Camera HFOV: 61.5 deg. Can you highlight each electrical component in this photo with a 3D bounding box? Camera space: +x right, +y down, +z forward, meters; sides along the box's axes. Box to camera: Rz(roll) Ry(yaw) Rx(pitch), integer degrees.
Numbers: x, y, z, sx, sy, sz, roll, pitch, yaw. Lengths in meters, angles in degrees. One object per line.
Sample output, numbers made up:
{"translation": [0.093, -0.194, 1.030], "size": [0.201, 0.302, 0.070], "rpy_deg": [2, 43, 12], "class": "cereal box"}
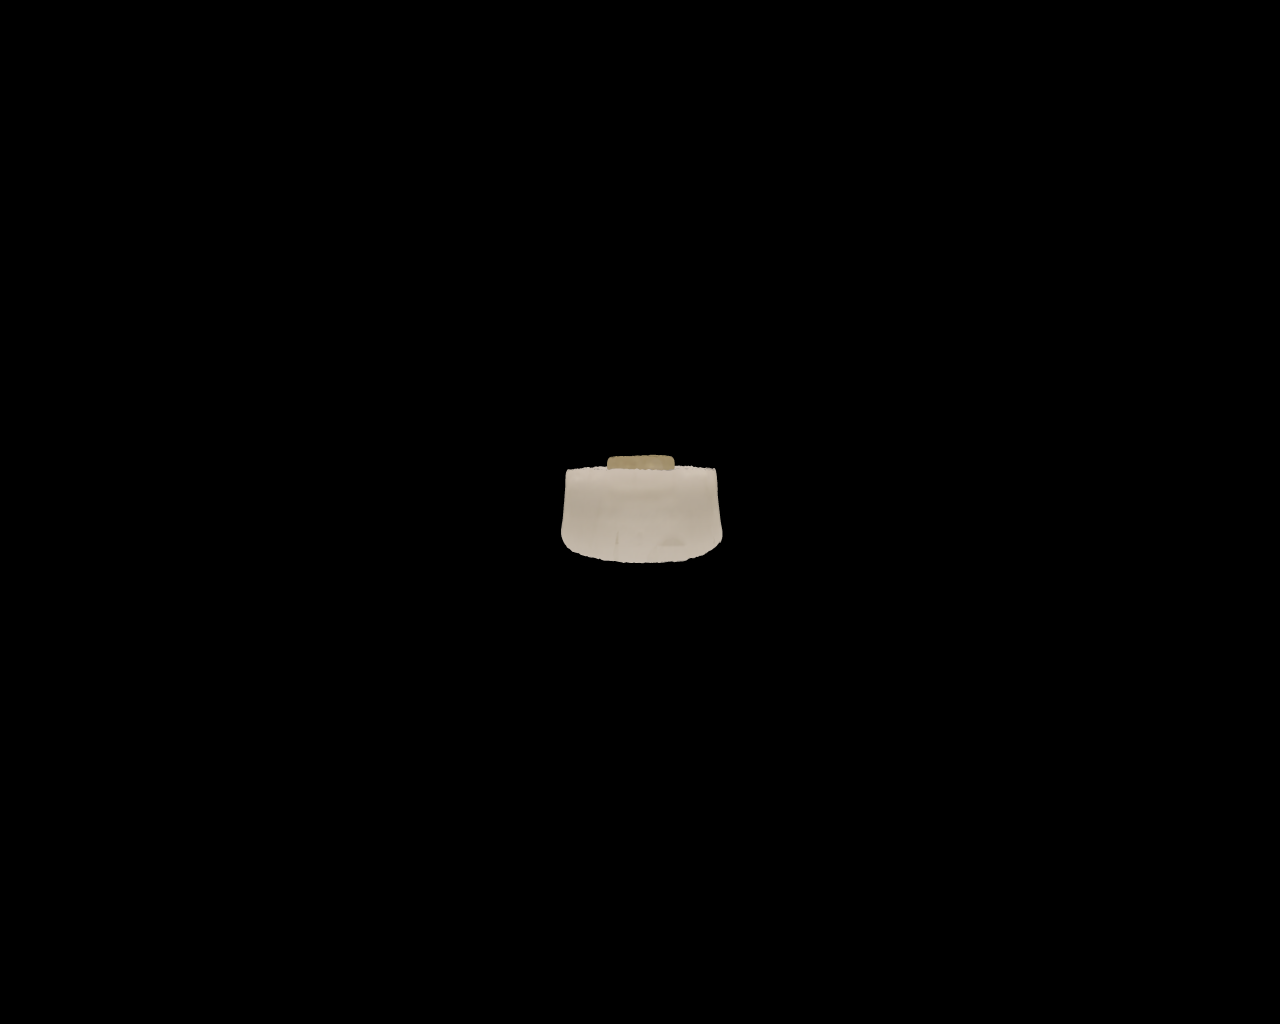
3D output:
{"translation": [0.001, -0.003, 0.650], "size": [0.099, 0.064, 0.099], "rpy_deg": [0, 3, 0], "class": "electrical component"}
